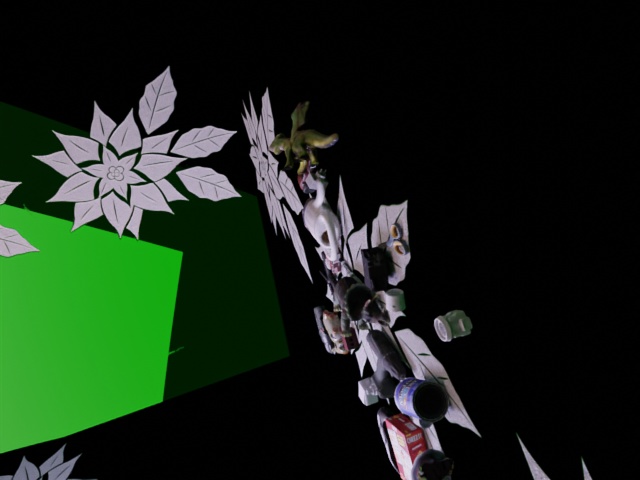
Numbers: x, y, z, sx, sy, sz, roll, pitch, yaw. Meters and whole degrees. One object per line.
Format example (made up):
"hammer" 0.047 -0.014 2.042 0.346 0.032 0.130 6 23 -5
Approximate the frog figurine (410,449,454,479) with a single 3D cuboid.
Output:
"frog figurine" 0.321 0.681 1.485 0.123 0.140 0.156 8 -29 10

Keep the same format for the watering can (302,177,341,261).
"watering can" 0.006 -0.093 1.853 0.104 0.341 0.228 -17 28 -12

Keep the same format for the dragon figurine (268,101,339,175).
"dragon figurine" -0.061 -0.369 1.782 0.122 0.246 0.405 3 -18 -36
